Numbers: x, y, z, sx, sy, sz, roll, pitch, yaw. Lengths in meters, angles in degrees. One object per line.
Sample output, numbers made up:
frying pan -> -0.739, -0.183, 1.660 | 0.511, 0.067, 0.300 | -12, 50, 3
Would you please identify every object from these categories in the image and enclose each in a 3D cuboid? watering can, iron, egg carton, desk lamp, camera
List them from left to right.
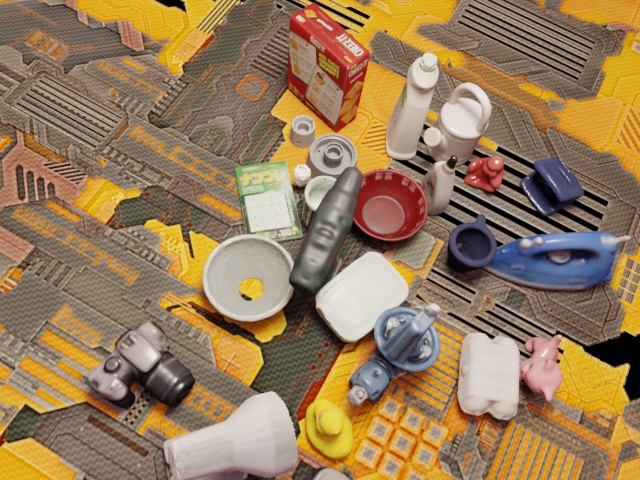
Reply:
camera -> -0.289, 0.225, 0.956 | 0.136, 0.101, 0.143 | 38, 68, 11
desk lamp -> -0.142, 0.320, 0.868 | 0.203, 0.213, 0.118 | -15, 69, -12
watering can -> 0.286, -0.236, 1.167 | 0.101, 0.194, 0.173 | 31, 67, 8
egg carton -> 0.301, 0.243, 1.027 | 0.107, 0.069, 0.150 | 10, 66, -1
iron -> 0.450, 0.023, 1.100 | 0.258, 0.141, 0.118 | 0, 66, -6

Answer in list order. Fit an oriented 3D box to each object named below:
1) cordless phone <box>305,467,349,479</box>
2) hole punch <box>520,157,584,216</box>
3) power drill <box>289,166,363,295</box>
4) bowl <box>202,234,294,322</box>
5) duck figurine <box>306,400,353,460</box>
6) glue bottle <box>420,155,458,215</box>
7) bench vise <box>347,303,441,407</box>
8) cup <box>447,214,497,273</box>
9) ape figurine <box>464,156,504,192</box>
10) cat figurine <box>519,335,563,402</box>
cordless phone -> 0.001, 0.417, 0.856 | 0.094, 0.185, 0.148 | 25, 66, 6
hole punch -> 0.491, -0.122, 1.195 | 0.101, 0.091, 0.108 | -25, 71, -16
power drill -> 0.009, 0.004, 1.026 | 0.075, 0.208, 0.230 | 22, 66, 4
bowl -> -0.129, 0.078, 1.052 | 0.167, 0.075, 0.167 | 2, 66, -5
duck figurine -> 0.019, 0.313, 0.958 | 0.077, 0.086, 0.104 | -25, 71, -15
glue bottle -> 0.238, -0.118, 1.122 | 0.037, 0.173, 0.078 | -13, 68, -11
bench vise -> 0.136, 0.192, 0.950 | 0.121, 0.220, 0.207 | 24, 66, 5
cup -> 0.288, 0.013, 1.113 | 0.091, 0.095, 0.118 | 22, 66, 4
ape figurine -> 0.352, -0.144, 1.190 | 0.076, 0.092, 0.077 | -21, 70, -14
cat figurine -> 0.399, 0.225, 1.019 | 0.067, 0.118, 0.128 | 31, 67, 8
